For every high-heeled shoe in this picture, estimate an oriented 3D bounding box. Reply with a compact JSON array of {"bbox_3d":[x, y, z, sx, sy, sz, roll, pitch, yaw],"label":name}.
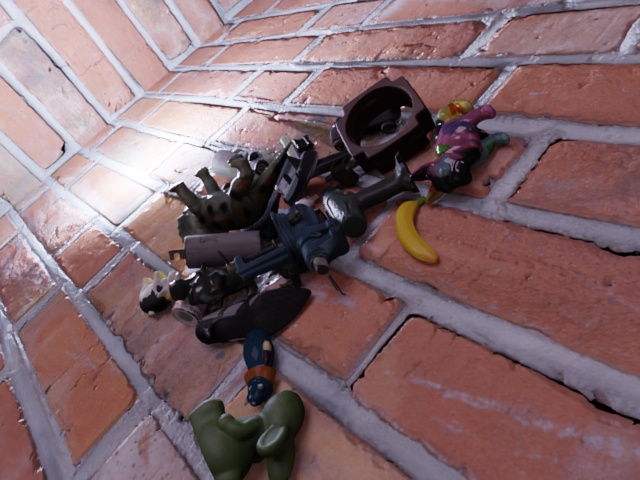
[{"bbox_3d":[-0.137,0.151,1.100,0.249,0.086,0.145,-20,3,-7],"label":"high-heeled shoe"}]

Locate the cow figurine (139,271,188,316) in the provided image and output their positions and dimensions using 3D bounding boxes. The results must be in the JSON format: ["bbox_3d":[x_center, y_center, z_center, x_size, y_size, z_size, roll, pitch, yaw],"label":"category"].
[{"bbox_3d":[-0.377,0.128,1.278,0.167,0.068,0.098,-21,52,48],"label":"cow figurine"}]

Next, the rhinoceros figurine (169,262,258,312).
[{"bbox_3d":[-0.228,0.092,1.158,0.190,0.073,0.112,-15,47,-13],"label":"rhinoceros figurine"}]

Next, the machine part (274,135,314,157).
[{"bbox_3d":[-0.085,-0.246,1.518,0.139,0.039,0.084,-31,40,4],"label":"machine part"}]

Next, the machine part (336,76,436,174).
[{"bbox_3d":[0.153,-0.268,1.261,0.201,0.087,0.201,-32,51,13],"label":"machine part"}]

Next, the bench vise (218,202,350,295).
[{"bbox_3d":[-0.069,0.023,1.056,0.241,0.128,0.224,-24,47,-1],"label":"bench vise"}]

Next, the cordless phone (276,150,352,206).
[{"bbox_3d":[-0.008,-0.166,1.331,0.184,0.146,0.089,-23,70,-32],"label":"cordless phone"}]

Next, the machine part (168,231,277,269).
[{"bbox_3d":[-0.218,0.021,1.217,0.243,0.079,0.079,-4,36,-8],"label":"machine part"}]

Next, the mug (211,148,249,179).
[{"bbox_3d":[-0.254,-0.228,1.612,0.107,0.080,0.109,24,59,39],"label":"mug"}]

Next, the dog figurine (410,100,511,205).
[{"bbox_3d":[0.259,-0.175,1.083,0.219,0.108,0.192,-43,35,-10],"label":"dog figurine"}]

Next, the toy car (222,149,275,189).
[{"bbox_3d":[-0.202,-0.166,1.488,0.201,0.056,0.074,-48,40,8],"label":"toy car"}]

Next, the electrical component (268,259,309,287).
[{"bbox_3d":[-0.065,0.063,1.142,0.078,0.045,0.102,-21,29,-30],"label":"electrical component"}]

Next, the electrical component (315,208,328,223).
[{"bbox_3d":[-0.002,-0.003,1.152,0.075,0.047,0.119,-34,52,5],"label":"electrical component"}]

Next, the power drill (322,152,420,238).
[{"bbox_3d":[0.101,-0.106,1.162,0.207,0.085,0.232,-25,28,9],"label":"power drill"}]

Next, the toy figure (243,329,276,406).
[{"bbox_3d":[-0.108,0.230,0.967,0.058,0.064,0.155,2,41,-11],"label":"toy figure"}]

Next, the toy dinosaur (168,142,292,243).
[{"bbox_3d":[-0.202,-0.085,1.238,0.405,0.192,0.131,-11,27,33],"label":"toy dinosaur"}]

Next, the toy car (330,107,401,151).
[{"bbox_3d":[0.118,-0.294,1.388,0.202,0.053,0.089,-16,55,25],"label":"toy car"}]

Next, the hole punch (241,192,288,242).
[{"bbox_3d":[-0.132,-0.055,1.295,0.142,0.092,0.116,7,57,40],"label":"hole punch"}]

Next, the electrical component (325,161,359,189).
[{"bbox_3d":[0.060,-0.149,1.254,0.094,0.063,0.021,-27,40,39],"label":"electrical component"}]

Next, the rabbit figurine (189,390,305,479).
[{"bbox_3d":[-0.098,0.297,0.835,0.170,0.121,0.159,-28,26,-14],"label":"rabbit figurine"}]
